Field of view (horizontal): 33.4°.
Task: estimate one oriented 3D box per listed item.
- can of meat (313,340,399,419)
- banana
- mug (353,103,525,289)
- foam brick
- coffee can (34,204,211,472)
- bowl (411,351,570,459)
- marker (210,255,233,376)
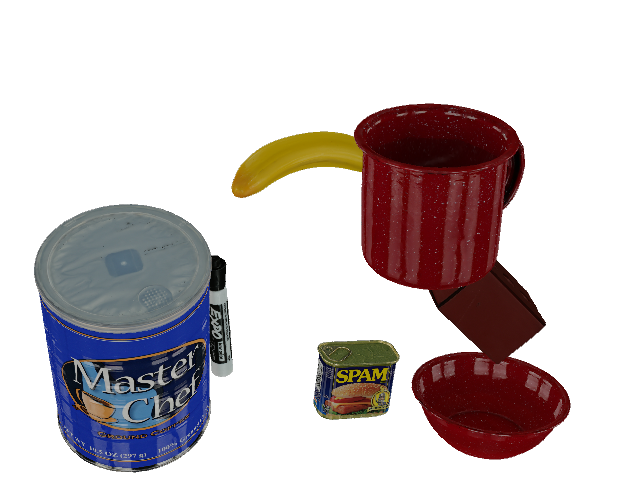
[{"bbox_3d":[0.044,0.178,1.362,0.102,0.084,0.057,-1,24,-17],"label":"can of meat"},{"bbox_3d":[-0.014,-0.083,1.112,0.197,0.037,0.070,-9,46,-32],"label":"banana"},{"bbox_3d":[0.075,-0.028,0.629,0.117,0.081,0.093,-22,36,-33],"label":"mug"},{"bbox_3d":[0.126,0.046,0.824,0.078,0.051,0.053,42,14,-26],"label":"foam brick"},{"bbox_3d":[-0.120,0.063,0.670,0.103,0.140,0.103,3,43,-3],"label":"coffee can"},{"bbox_3d":[0.172,0.177,1.101,0.162,0.055,0.162,3,24,-1],"label":"bowl"},{"bbox_3d":[-0.086,0.064,0.896,0.020,0.121,0.020,0,35,0],"label":"marker"}]
